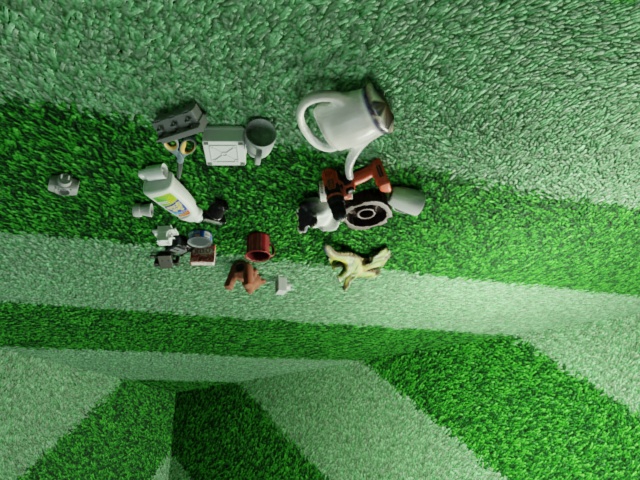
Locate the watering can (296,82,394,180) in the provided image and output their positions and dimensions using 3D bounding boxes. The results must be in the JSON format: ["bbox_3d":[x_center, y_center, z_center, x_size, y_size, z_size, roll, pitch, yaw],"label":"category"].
[{"bbox_3d":[0.085,-0.275,1.311,0.223,0.106,0.342,-17,148,22],"label":"watering can"}]

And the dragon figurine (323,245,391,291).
[{"bbox_3d":[0.158,0.076,2.023,0.243,0.124,0.402,-23,152,0],"label":"dragon figurine"}]

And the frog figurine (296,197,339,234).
[{"bbox_3d":[0.005,-0.085,1.683,0.160,0.124,0.134,-14,150,-41],"label":"frog figurine"}]
